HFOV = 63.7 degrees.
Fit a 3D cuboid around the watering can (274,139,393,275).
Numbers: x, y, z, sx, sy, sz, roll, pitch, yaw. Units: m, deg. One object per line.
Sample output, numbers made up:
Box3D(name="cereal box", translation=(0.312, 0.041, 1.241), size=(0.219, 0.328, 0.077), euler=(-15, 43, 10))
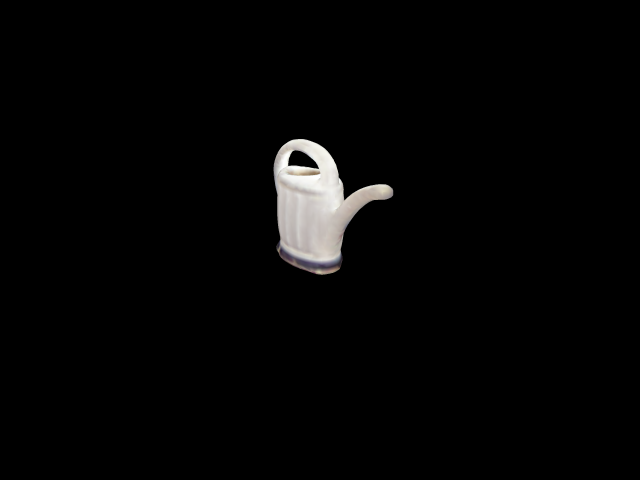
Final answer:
Box3D(name="watering can", translation=(0.003, -0.043, 0.850), size=(0.104, 0.220, 0.352), euler=(-11, 25, -26))
